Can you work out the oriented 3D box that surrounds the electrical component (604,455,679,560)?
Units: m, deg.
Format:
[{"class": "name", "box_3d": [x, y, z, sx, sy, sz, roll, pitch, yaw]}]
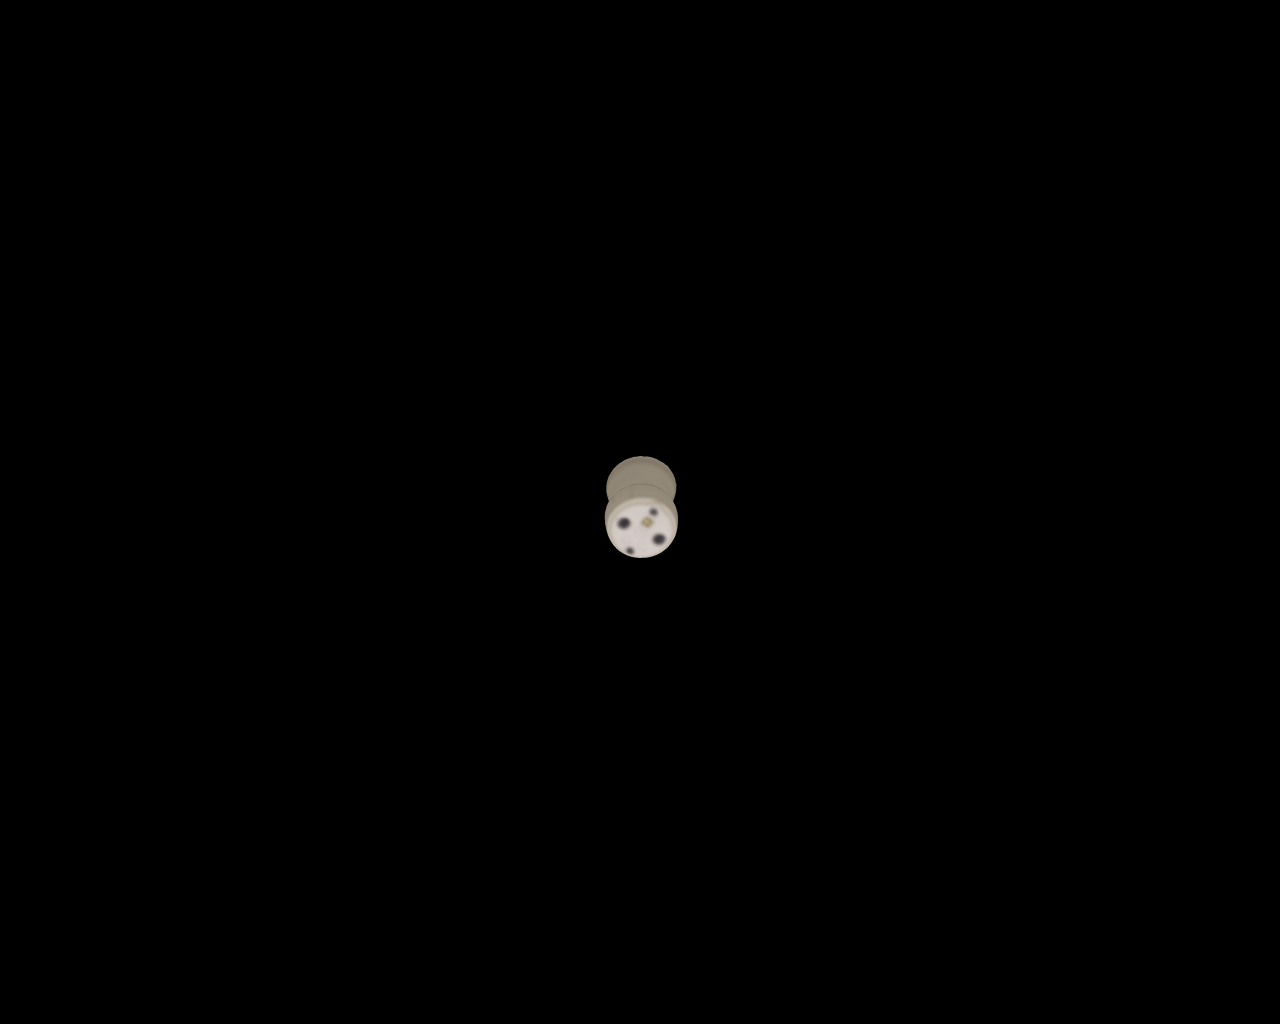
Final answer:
[{"class": "electrical component", "box_3d": [0.001, -0.003, 0.650, 0.045, 0.044, 0.055, 0, 30, 0]}]
